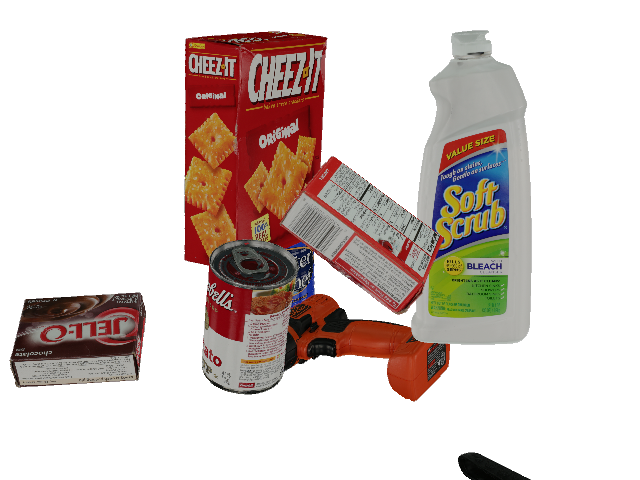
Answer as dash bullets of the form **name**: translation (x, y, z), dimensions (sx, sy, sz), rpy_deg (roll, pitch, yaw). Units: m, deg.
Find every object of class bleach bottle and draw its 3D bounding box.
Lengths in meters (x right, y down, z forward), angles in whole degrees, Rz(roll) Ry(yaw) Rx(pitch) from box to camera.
- **bleach bottle**: translation (0.119, -0.043, 0.872), dimensions (0.103, 0.251, 0.068), rpy_deg (0, 15, 16)

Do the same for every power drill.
- **power drill**: translation (0.022, 0.110, 1.068), dimensions (0.188, 0.057, 0.184), rpy_deg (9, 23, 28)

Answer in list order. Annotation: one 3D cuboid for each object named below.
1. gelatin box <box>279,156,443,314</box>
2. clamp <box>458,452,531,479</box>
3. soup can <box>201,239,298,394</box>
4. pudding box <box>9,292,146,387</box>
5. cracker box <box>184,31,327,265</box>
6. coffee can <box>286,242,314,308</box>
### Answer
- **gelatin box**: translation (0.026, -0.004, 0.631), dimensions (0.089, 0.030, 0.073), rpy_deg (37, 25, -1)
- **clamp**: translation (0.194, 0.240, 0.857), dimensions (0.210, 0.036, 0.164), rpy_deg (1, 34, 24)
- **soup can**: translation (-0.056, 0.059, 0.829), dimensions (0.068, 0.102, 0.068), rpy_deg (6, 30, -4)
- **pudding box**: translation (-0.220, 0.091, 0.981), dimensions (0.113, 0.039, 0.090), rpy_deg (-5, 33, -2)
- **cracker box**: translation (-0.061, -0.093, 1.053), dimensions (0.072, 0.214, 0.163), rpy_deg (11, 17, 27)
- **coffee can**: translation (-0.058, 0.027, 1.378), dimensions (0.103, 0.140, 0.103), rpy_deg (0, 26, 0)
